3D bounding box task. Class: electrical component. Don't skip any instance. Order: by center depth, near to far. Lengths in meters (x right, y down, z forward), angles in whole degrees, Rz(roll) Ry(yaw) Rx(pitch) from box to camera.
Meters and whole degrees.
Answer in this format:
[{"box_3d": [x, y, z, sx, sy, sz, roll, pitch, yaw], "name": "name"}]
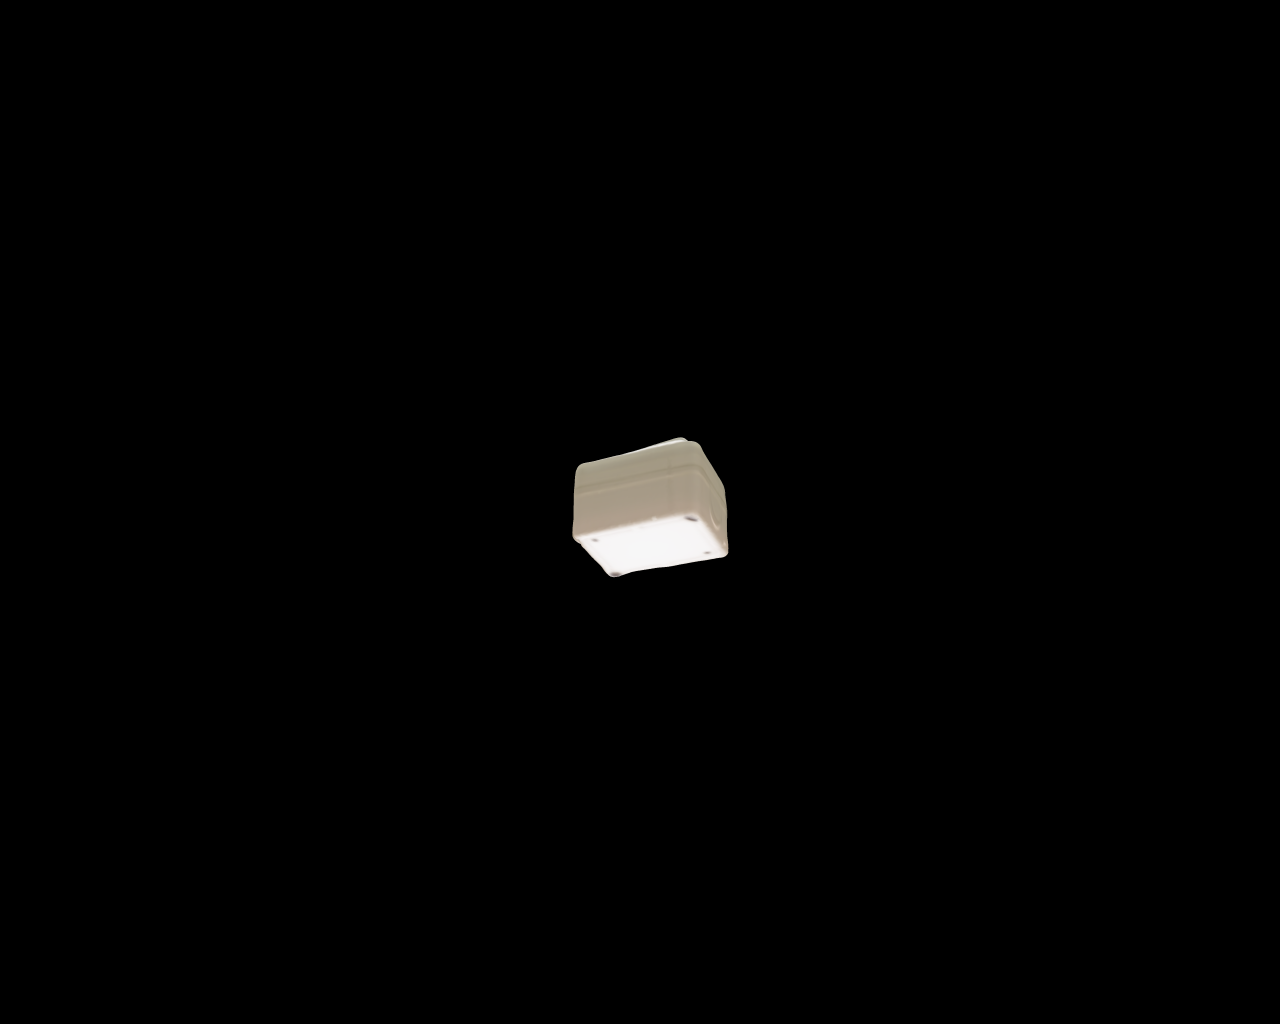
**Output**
[{"box_3d": [0.001, -0.003, 0.650, 0.096, 0.061, 0.061, -11, -32, 18], "name": "electrical component"}]
